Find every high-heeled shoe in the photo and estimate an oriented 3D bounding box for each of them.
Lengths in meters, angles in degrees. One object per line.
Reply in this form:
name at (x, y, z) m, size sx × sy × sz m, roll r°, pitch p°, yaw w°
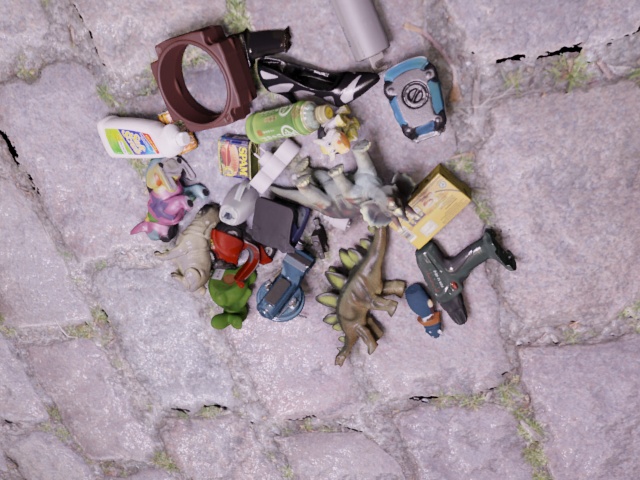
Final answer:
high-heeled shoe at (-0.009, -0.342, 1.096) m, size 0.249 × 0.086 × 0.145 m, roll -10°, pitch 136°, yaw 35°

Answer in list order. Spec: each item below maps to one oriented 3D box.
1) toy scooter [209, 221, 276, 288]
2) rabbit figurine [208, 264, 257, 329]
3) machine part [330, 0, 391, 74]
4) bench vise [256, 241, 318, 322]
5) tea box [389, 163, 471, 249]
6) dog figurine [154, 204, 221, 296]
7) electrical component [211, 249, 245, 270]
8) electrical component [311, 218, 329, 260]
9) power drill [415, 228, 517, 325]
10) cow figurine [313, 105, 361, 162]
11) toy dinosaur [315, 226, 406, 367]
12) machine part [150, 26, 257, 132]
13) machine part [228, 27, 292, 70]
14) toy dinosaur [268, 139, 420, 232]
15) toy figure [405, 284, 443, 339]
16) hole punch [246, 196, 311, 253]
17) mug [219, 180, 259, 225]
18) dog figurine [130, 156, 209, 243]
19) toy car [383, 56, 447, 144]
toy scooter at (-0.203, 0.042, 1.327) m, size 0.183 × 0.075 × 0.135 m, roll 28°, pitch 86°, yaw -32°
rabbit figurine at (-0.226, 0.168, 1.425) m, size 0.121 × 0.159 × 0.170 m, roll -3°, pitch 132°, yaw 6°
machine part at (0.070, -0.439, 1.044) m, size 0.079 × 0.079 × 0.243 m, roll -17°, pitch 113°, yaw 23°
bench vise at (-0.081, 0.121, 1.353) m, size 0.129 × 0.223 × 0.240 m, roll 21°, pitch 151°, yaw 7°
tea box at (0.244, -0.074, 1.199) m, size 0.098 × 0.068 × 0.169 m, roll 39°, pitch 119°, yaw -9°
dog figurine at (-0.289, 0.024, 1.345) m, size 0.190 × 0.121 × 0.172 m, roll -38°, pitch 102°, yaw 1°
electrical component at (-0.245, 0.032, 1.392) m, size 0.102 × 0.078 × 0.045 m, roll -11°, pitch 145°, yaw 26°
electrical component at (-0.003, -0.004, 1.306) m, size 0.021 × 0.063 × 0.093 m, roll -9°, pitch 114°, yaw 20°
power drill at (0.347, 0.077, 1.254) m, size 0.207 × 0.086 × 0.232 m, roll -31°, pitch 104°, yaw 35°
cow figurine at (0.026, -0.217, 1.124) m, size 0.098 × 0.167 × 0.068 m, roll -29°, pitch 113°, yaw 25°
toy dinosaur at (0.102, 0.122, 1.325) m, size 0.199 × 0.105 × 0.470 m, roll 23°, pitch 114°, yaw 7°
machine part at (-0.253, -0.343, 1.160) m, size 0.202 × 0.087 × 0.200 m, roll -4°, pitch 117°, yaw 27°
machine part at (-0.125, -0.410, 1.137) m, size 0.139 × 0.039 × 0.084 m, roll -6°, pitch 107°, yaw 20°
toy dinosaur at (0.053, -0.100, 1.195) m, size 0.405 × 0.131 × 0.192 m, roll -2°, pitch 133°, yaw 51°
toy figure at (0.264, 0.179, 1.336) m, size 0.058 × 0.064 × 0.154 m, roll -37°, pitch 113°, yaw -10°
hole punch at (-0.094, -0.041, 1.274) m, size 0.142 × 0.092 × 0.115 m, roll 21°, pitch 109°, yaw 21°
mug at (-0.194, -0.088, 1.288) m, size 0.081 × 0.107 × 0.109 m, roll 28°, pitch 123°, yaw -3°
dog figurine at (-0.404, -0.093, 1.345) m, size 0.219 × 0.108 × 0.191 m, roll -27°, pitch 109°, yaw 29°
toy car at (0.198, -0.281, 1.079) m, size 0.109 × 0.103 × 0.161 m, roll -19°, pitch 100°, yaw 21°
